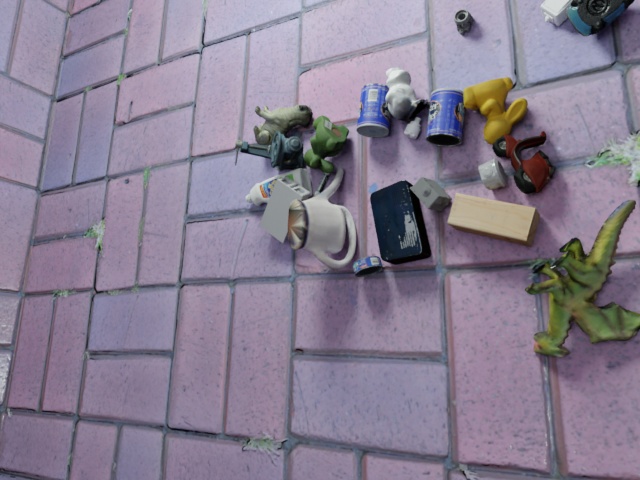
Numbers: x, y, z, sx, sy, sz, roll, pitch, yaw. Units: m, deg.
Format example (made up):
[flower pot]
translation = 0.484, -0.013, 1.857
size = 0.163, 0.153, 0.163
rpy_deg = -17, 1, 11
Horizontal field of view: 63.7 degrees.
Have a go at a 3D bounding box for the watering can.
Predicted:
[watering can]
translation = 0.005, -0.079, 1.574
size = 0.102, 0.224, 0.354
rpy_deg = -40, 50, 52

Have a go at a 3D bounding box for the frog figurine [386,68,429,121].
[frog figurine]
translation = 0.241, -0.443, 1.562
size = 0.160, 0.139, 0.120
rpy_deg = 48, 133, 11

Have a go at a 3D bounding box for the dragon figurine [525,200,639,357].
[dragon figurine]
translation = 0.650, 0.122, 1.214
size = 0.406, 0.122, 0.245
rpy_deg = -44, 77, 16
